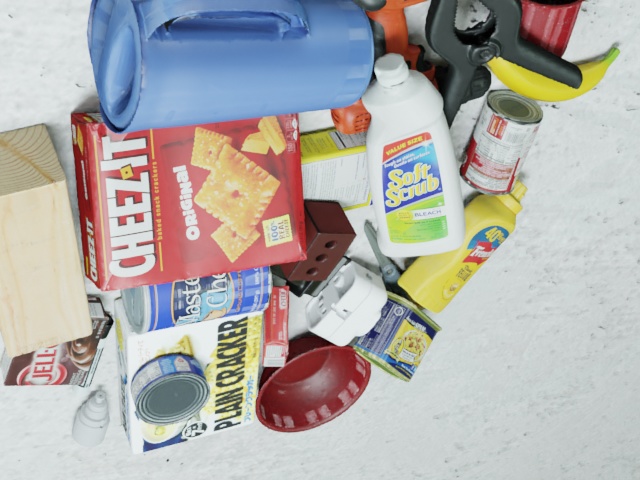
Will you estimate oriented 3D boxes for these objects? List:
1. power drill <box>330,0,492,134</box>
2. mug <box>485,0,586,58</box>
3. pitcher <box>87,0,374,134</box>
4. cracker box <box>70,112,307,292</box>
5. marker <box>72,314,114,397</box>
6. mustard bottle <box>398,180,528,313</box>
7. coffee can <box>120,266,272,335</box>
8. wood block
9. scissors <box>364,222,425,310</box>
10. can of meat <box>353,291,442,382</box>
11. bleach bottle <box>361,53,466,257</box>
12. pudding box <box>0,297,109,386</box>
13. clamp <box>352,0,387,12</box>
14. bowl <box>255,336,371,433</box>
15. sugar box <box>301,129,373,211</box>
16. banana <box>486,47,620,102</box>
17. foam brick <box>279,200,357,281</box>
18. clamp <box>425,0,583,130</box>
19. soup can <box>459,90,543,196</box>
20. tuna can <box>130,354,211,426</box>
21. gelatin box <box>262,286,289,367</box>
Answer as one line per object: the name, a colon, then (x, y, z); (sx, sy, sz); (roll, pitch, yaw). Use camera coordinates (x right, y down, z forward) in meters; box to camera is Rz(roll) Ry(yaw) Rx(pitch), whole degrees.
power drill: (0.100, -0.199, 1.077); (0.184, 0.057, 0.188); (-18, 137, -18)
mug: (0.212, -0.227, 1.087); (0.117, 0.093, 0.081); (-28, 147, -28)
pitcher: (-0.072, -0.170, 0.946); (0.242, 0.149, 0.145); (-7, 122, -29)
cracker box: (-0.123, -0.049, 1.035); (0.213, 0.072, 0.164); (-9, 106, -24)
marker: (-0.259, 0.131, 1.218); (0.020, 0.020, 0.121); (2, 129, -32)
mustard bottle: (0.184, 0.002, 1.313); (0.192, 0.058, 0.096); (-48, 148, 7)
coffee can: (-0.134, 0.038, 1.137); (0.140, 0.103, 0.103); (-9, 134, -23)
wood block: (-0.283, 0.004, 1.025); (0.090, 0.091, 0.206); (-16, 136, -18)
scissors: (0.074, 0.052, 1.339); (0.096, 0.016, 0.201); (-41, 138, 11)
can of meat: (0.096, 0.123, 1.341); (0.102, 0.058, 0.084); (40, 77, -48)
bleach bottle: (0.086, -0.086, 1.094); (0.103, 0.068, 0.251); (-5, 139, 14)
pudding box: (-0.291, 0.111, 1.164); (0.089, 0.039, 0.114); (3, 129, -32)
clamp: (-0.011, -0.259, 0.926); (0.171, 0.120, 0.039); (-4, 168, -23)
bowl: (-0.017, 0.176, 1.377); (0.162, 0.055, 0.162); (-16, 137, -16)
sugar box: (0.032, -0.078, 1.165); (0.176, 0.048, 0.093); (-14, 139, -23)
banana: (0.251, -0.190, 1.195); (0.197, 0.037, 0.070); (-2, 108, -32)
foam brick: (-0.008, 0.001, 1.150); (0.052, 0.051, 0.078); (1, 137, -36)
clamp: (0.151, -0.184, 1.044); (0.165, 0.036, 0.209); (-27, 137, 16)
soup can: (0.206, -0.111, 1.218); (0.068, 0.068, 0.102); (-6, 132, -26)
tuna can: (-0.168, 0.168, 1.195); (0.086, 0.034, 0.086); (-14, 136, -15)
gelatin box: (-0.051, 0.101, 1.248); (0.030, 0.073, 0.089); (2, 156, -4)
